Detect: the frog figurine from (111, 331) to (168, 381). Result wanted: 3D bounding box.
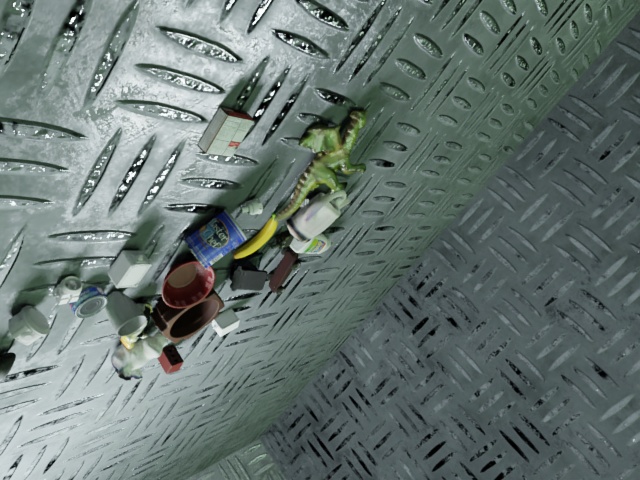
[{"bbox_3d":[-0.555,0.340,1.582,0.161,0.124,0.135,-57,144,-9],"label":"frog figurine"}]

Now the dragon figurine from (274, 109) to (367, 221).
[{"bbox_3d":[-0.004,-0.239,1.508,0.413,0.124,0.237,-40,139,-12],"label":"dragon figurine"}]

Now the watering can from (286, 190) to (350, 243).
[{"bbox_3d":[0.005,-0.087,1.736,0.223,0.104,0.347,-40,172,9],"label":"watering can"}]
